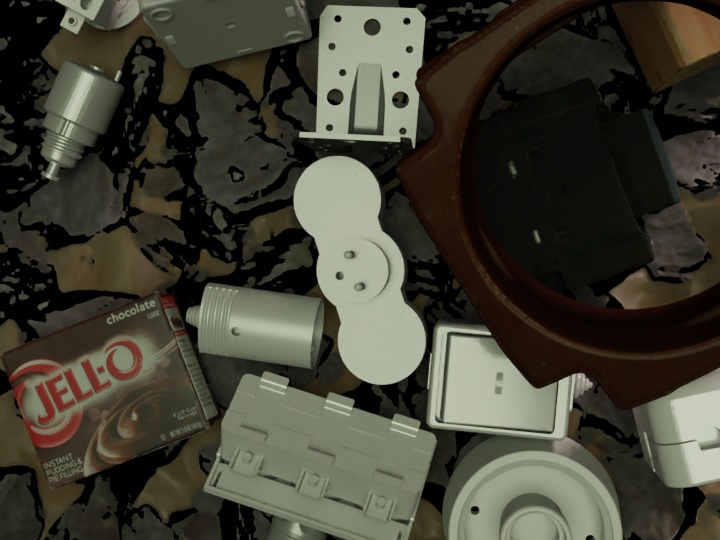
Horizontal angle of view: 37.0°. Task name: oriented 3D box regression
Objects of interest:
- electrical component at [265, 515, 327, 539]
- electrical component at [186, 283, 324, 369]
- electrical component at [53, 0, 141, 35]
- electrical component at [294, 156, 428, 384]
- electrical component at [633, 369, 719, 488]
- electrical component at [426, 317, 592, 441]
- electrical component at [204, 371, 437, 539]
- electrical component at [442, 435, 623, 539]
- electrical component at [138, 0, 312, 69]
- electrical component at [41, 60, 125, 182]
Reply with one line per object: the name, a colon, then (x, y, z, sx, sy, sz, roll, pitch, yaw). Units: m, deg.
electrical component: (-0.044, 0.174, 0.659, 0.035, 0.035, 0.061, 22, 95, 5)
electrical component: (-0.065, 0.033, 0.654, 0.081, 0.043, 0.043, 8, 92, 6)
electrical component: (-0.158, -0.173, 0.654, 0.048, 0.055, 0.066, 29, 93, 5)
electrical component: (0.000, 0.000, 0.631, 0.052, 0.074, 0.138, -18, 89, 6)
electrical component: (0.185, 0.080, 0.603, 0.054, 0.095, 0.059, -14, 89, 6)
electrical component: (0.088, 0.064, 0.630, 0.096, 0.061, 0.061, 5, 91, 6)
electrical component: (-0.020, 0.109, 0.634, 0.121, 0.063, 0.078, 17, 51, 6)
electrical component: (0.101, 0.151, 0.630, 0.108, 0.060, 0.108, 0, 91, 6)
electrical component: (-0.079, -0.162, 0.626, 0.100, 0.099, 0.048, -12, 76, 6)
electrical component: (-0.176, -0.093, 0.665, 0.040, 0.040, 0.078, 25, 94, 5)
